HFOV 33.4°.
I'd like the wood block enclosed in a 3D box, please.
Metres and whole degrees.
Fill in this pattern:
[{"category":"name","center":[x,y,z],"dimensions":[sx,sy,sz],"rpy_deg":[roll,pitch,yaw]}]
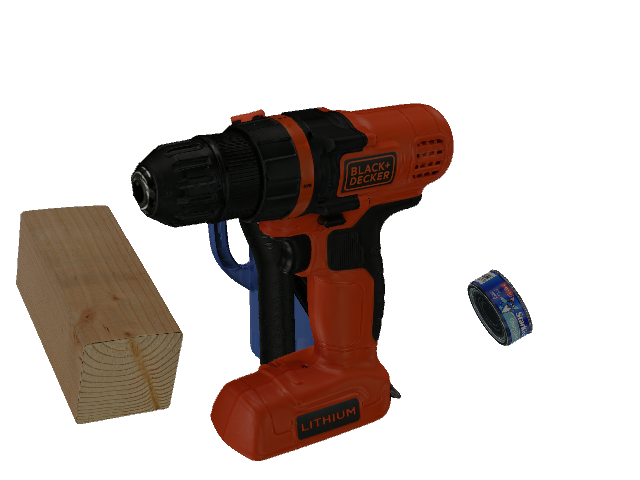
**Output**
[{"category":"wood block","center":[-0.210,0.061,0.989],"dimensions":[0.090,0.091,0.206],"rpy_deg":[-6,36,-30]}]

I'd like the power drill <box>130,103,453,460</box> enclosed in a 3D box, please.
[{"category":"power drill","center":[-0.015,0.022,0.567],"dimensions":[0.184,0.188,0.057],"rpy_deg":[-12,32,-32]}]

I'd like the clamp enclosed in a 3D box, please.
[{"category":"clamp","center":[-0.029,0.003,0.840],"dimensions":[0.036,0.210,0.164],"rpy_deg":[-11,3,17]}]

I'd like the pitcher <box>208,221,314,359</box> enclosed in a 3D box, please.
[{"category":"pitcher","center":[-0.024,0.004,1.087],"dimensions":[0.149,0.243,0.144],"rpy_deg":[9,15,22]}]

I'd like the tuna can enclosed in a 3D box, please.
[{"category":"tuna can","center":[0.207,0.079,1.238],"dimensions":[0.033,0.086,0.086],"rpy_deg":[-29,5,-9]}]
